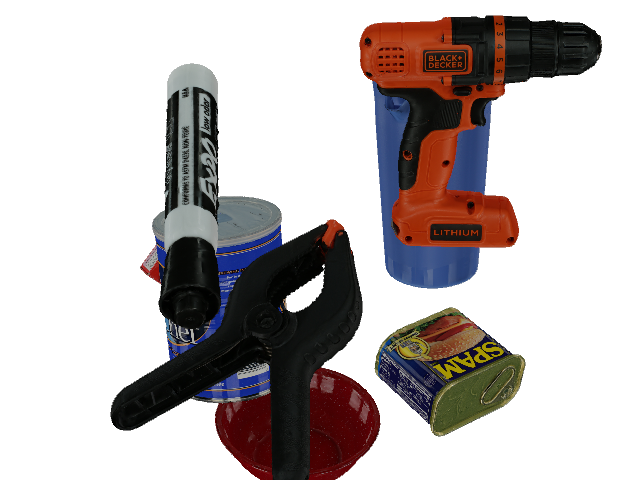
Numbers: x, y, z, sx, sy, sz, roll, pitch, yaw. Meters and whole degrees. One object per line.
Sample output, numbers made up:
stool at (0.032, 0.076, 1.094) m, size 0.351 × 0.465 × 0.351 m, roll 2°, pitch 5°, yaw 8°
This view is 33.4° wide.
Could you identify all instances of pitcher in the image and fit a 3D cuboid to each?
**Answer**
pitcher at (0.133, -0.078, 1.210) m, size 0.149 × 0.243 × 0.145 m, roll -5°, pitch 22°, yaw -8°

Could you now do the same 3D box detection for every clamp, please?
clamp at (-0.021, 0.063, 0.591) m, size 0.120 × 0.171 × 0.039 m, roll 30°, pitch -25°, yaw 25°

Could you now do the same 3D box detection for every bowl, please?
bowl at (-0.022, 0.193, 1.053) m, size 0.162 × 0.055 × 0.162 m, roll 0°, pitch 32°, yaw 0°

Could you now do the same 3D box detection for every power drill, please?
power drill at (0.125, -0.088, 0.854) m, size 0.184 × 0.188 × 0.057 m, roll 1°, pitch 27°, yaw 7°

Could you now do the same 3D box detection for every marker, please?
marker at (-0.043, -0.018, 0.359) m, size 0.020 × 0.020 × 0.121 m, roll 0°, pitch 43°, yaw -7°

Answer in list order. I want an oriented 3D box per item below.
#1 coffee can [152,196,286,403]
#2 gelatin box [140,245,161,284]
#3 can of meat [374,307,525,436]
coffee can at (-0.078, 0.046, 0.869) m, size 0.103 × 0.140 × 0.103 m, roll -3°, pitch 21°, yaw 1°
gelatin box at (-0.132, 0.016, 1.112) m, size 0.073 × 0.089 × 0.030 m, roll 38°, pitch -4°, yaw -30°
can of meat at (0.110, 0.110, 0.921) m, size 0.101 × 0.057 × 0.084 m, roll -19°, pitch 41°, yaw -31°
